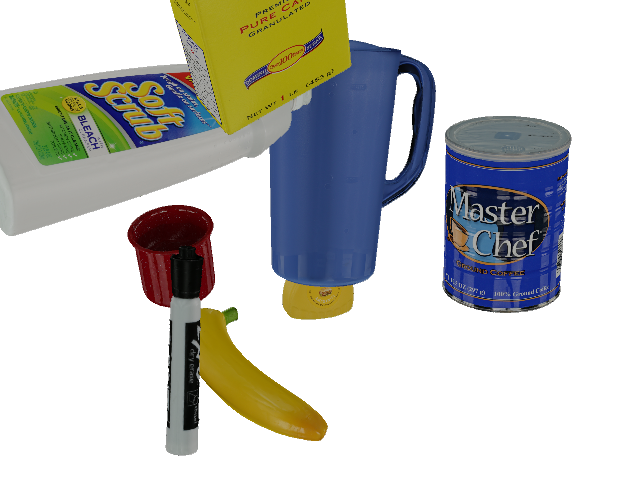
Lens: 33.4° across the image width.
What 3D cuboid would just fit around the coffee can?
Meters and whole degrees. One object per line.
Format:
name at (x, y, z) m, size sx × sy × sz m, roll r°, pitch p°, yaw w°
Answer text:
coffee can at (0.156, -0.024, 0.904) m, size 0.103 × 0.140 × 0.103 m, roll -2°, pitch 23°, yaw 1°

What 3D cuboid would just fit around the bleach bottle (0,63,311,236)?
bleach bottle at (-0.122, -0.086, 0.764) m, size 0.250 × 0.103 × 0.068 m, roll -21°, pitch -25°, yaw -28°

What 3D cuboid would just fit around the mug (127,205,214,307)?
mug at (-0.169, 0.015, 1.182) m, size 0.117 × 0.081 × 0.093 m, roll 25°, pitch 44°, yaw 34°

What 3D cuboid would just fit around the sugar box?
sugar box at (-0.035, -0.144, 0.578) m, size 0.093 × 0.048 × 0.176 m, roll -32°, pitch -28°, yaw -14°

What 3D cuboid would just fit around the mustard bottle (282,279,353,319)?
mustard bottle at (0.001, 0.010, 1.428) m, size 0.096 × 0.192 × 0.058 m, roll -5°, pitch 26°, yaw -18°

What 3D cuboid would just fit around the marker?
marker at (-0.078, 0.063, 0.610) m, size 0.020 × 0.121 × 0.020 m, roll 3°, pitch 11°, yaw -1°

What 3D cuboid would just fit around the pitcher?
pitcher at (0.019, -0.081, 1.083) m, size 0.149 × 0.243 × 0.144 m, roll 11°, pitch 16°, yaw 32°

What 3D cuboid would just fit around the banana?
banana at (-0.064, 0.100, 0.853) m, size 0.069 × 0.037 × 0.198 m, roll -9°, pitch 30°, yaw -24°
